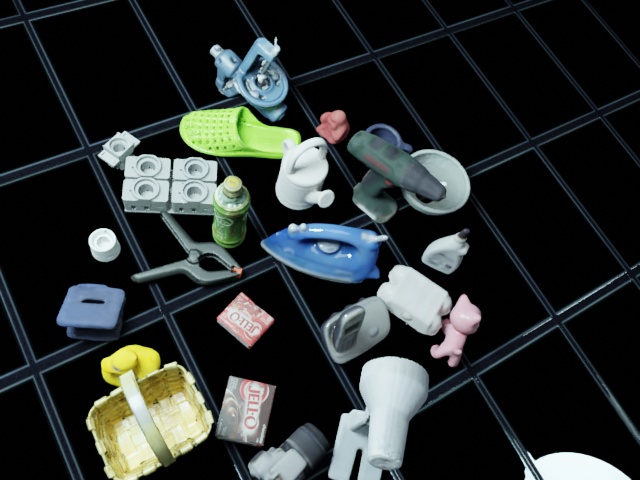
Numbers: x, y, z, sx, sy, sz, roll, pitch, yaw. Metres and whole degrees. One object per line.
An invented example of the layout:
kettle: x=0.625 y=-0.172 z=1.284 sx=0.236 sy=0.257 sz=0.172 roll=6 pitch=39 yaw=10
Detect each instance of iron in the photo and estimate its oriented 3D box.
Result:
iron: x=0.011 y=0.004 z=1.176 sx=0.258 sy=0.141 sz=0.118 roll=9 pitch=65 yaw=-7

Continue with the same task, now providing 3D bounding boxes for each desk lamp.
desk lamp: x=0.106 y=0.327 z=1.010 sx=0.118 sy=0.213 sz=0.203 roll=17 pitch=64 yaw=-3

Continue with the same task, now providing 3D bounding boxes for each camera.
camera: x=-0.035 y=0.404 z=1.009 sx=0.143 sy=0.100 sz=0.137 roll=45 pitch=65 yaw=10

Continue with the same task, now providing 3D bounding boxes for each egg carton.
egg carton: x=0.198 y=0.126 z=1.199 sx=0.150 sy=0.069 sz=0.107 roll=33 pitch=64 yaw=5

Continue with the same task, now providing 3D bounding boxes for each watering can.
watering can: x=-0.028 y=-0.145 z=1.206 sx=0.172 sy=0.194 sz=0.101 roll=39 pitch=65 yaw=7

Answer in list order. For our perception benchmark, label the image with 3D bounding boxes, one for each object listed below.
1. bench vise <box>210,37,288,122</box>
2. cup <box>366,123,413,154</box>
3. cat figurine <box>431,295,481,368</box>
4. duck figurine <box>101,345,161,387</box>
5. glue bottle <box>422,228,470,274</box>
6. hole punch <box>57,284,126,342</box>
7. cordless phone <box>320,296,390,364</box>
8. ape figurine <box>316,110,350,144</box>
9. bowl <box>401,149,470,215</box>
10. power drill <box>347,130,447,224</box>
bench vise: x=-0.160 y=-0.375 z=1.268 sx=0.207 sy=0.219 sz=0.121 roll=20 pitch=64 yaw=-2
cup: x=0.148 y=-0.204 z=1.324 sx=0.118 sy=0.095 sz=0.092 roll=12 pitch=64 yaw=-6
cat figurine: x=0.287 y=0.183 z=1.165 sx=0.067 sy=0.117 sz=0.128 roll=23 pitch=64 yaw=0
duck figurine: x=-0.344 y=0.223 z=1.036 sx=0.105 sy=0.086 sz=0.077 roll=-8 pitch=68 yaw=-15
glue bottle: x=0.277 y=0.017 z=1.207 sx=0.078 sy=0.173 sz=0.037 roll=27 pitch=64 yaw=2
hole punch: x=-0.421 y=0.128 z=1.060 sx=0.109 sy=0.091 sz=0.101 roll=5 pitch=65 yaw=-9
cordless phone: x=0.079 y=0.157 z=1.097 sx=0.148 sy=0.185 sz=0.094 roll=-30 pitch=75 yaw=-22
ape figurine: x=0.036 y=-0.270 z=1.332 sx=0.076 sy=0.092 sz=0.078 roll=1 pitch=66 yaw=-11
bowl: x=0.255 y=-0.121 z=1.319 sx=0.167 sy=0.074 sz=0.167 roll=4 pitch=65 yaw=-10
power drill: x=0.148 y=-0.123 z=1.224 sx=0.229 sy=0.208 sz=0.076 roll=41 pitch=65 yaw=8
